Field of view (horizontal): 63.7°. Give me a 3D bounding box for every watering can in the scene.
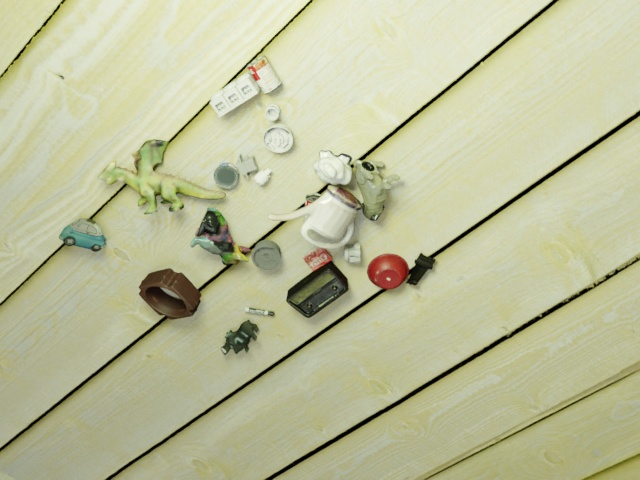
[{"bbox_3d":[0.005,-0.088,1.740,0.344,0.106,0.223,25,103,-39],"label":"watering can"}]

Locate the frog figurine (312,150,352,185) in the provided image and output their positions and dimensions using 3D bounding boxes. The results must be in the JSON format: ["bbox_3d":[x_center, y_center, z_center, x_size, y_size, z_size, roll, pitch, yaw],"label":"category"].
[{"bbox_3d":[0.043,-0.226,1.708,0.137,0.163,0.121,29,117,-14],"label":"frog figurine"}]

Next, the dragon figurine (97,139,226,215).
[{"bbox_3d":[-0.545,-0.225,1.767,0.410,0.124,0.239,-10,110,-4],"label":"dragon figurine"}]
